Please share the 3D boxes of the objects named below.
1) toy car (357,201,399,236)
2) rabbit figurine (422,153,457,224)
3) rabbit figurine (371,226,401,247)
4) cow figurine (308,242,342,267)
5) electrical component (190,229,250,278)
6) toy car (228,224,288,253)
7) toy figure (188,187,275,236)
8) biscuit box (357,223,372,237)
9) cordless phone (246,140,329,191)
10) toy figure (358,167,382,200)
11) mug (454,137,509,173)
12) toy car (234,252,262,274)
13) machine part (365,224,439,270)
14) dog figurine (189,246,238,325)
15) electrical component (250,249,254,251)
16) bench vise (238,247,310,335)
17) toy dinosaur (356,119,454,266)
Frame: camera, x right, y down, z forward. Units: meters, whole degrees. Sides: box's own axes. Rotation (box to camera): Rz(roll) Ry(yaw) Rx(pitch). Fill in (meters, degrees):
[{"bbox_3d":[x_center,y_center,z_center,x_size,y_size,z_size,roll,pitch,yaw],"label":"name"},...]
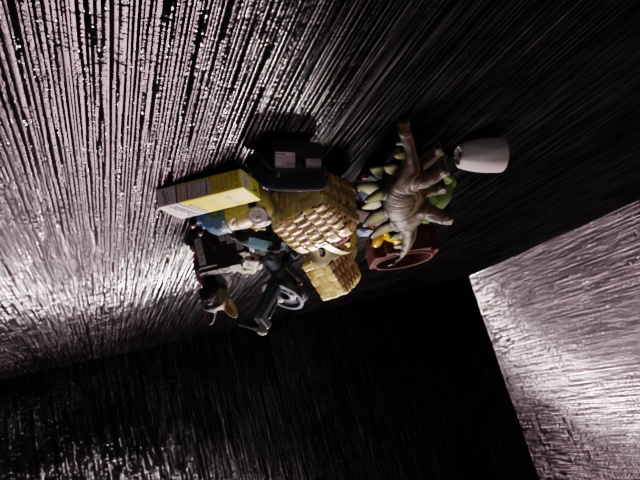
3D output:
[{"bbox_3d":[0.131,-0.065,1.341,0.202,0.053,0.089,15,140,14],"label":"toy car"},{"bbox_3d":[0.240,-0.130,1.269,0.159,0.121,0.170,-30,145,34],"label":"rabbit figurine"},{"bbox_3d":[0.170,-0.058,1.440,0.122,0.162,0.173,-9,152,24],"label":"rabbit figurine"},{"bbox_3d":[-0.003,-0.004,1.396,0.127,0.086,0.194,-47,150,-33],"label":"cow figurine"},{"bbox_3d":[-0.243,0.023,1.327,0.134,0.115,0.058,-12,167,-6],"label":"electrical component"},{"bbox_3d":[-0.154,-0.026,1.268,0.161,0.109,0.103,7,173,-36],"label":"toy car"},{"bbox_3d":[-0.186,-0.060,1.142,0.180,0.089,0.082,-9,172,10],"label":"toy figure"},{"bbox_3d":[0.107,-0.048,1.534,0.059,0.063,0.202,-25,163,36],"label":"biscuit box"},{"bbox_3d":[-0.086,-0.128,1.016,0.146,0.088,0.184,-5,-179,-36],"label":"cordless phone"},{"bbox_3d":[0.121,-0.132,1.239,0.064,0.058,0.154,-24,162,-8],"label":"toy figure"},{"bbox_3d":[0.363,-0.192,1.240,0.107,0.080,0.109,-1,169,-10],"label":"mug"},{"bbox_3d":[-0.216,0.070,1.591,0.073,0.056,0.202,8,166,-15],"label":"toy car"},{"bbox_3d":[0.245,0.026,1.623,0.201,0.087,0.201,-9,165,-7],"label":"machine part"},{"bbox_3d":[-0.269,0.111,1.429,0.109,0.219,0.191,-14,165,9],"label":"dog figurine"},{"bbox_3d":[-0.171,-0.010,1.410,0.075,0.048,0.119,-9,165,-23],"label":"electrical component"},{"bbox_3d":[-0.117,0.130,1.405,0.129,0.240,0.223,5,142,29],"label":"bench vise"},{"bbox_3d":[0.188,-0.079,1.188,0.199,0.105,0.470,-10,141,8],"label":"toy dinosaur"}]
